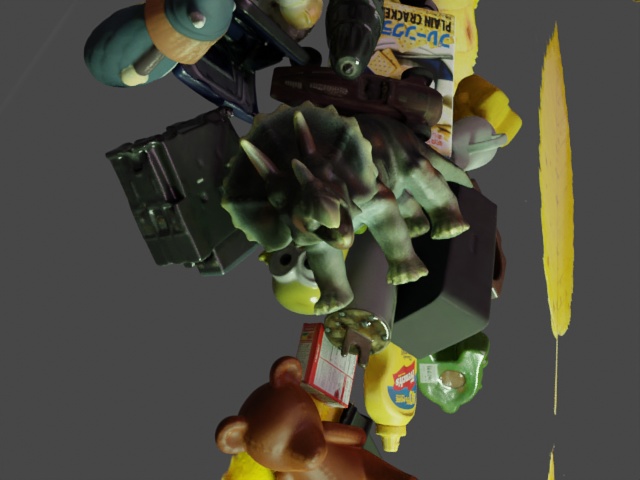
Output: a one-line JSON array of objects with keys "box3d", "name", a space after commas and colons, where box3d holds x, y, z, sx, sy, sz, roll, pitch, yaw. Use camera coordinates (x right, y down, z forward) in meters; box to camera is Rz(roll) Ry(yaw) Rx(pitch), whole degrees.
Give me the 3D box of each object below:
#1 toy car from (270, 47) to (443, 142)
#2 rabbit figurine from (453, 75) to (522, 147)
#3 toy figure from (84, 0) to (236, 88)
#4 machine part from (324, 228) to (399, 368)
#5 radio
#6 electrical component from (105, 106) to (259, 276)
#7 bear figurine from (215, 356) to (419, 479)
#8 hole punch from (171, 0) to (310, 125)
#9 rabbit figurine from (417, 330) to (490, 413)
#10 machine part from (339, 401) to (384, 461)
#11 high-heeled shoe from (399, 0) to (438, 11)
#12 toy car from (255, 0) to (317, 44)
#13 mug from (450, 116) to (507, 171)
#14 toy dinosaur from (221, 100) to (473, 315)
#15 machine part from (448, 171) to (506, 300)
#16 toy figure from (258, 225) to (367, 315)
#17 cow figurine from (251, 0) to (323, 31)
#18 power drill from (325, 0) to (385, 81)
[{"box3d": [0.045, -0.169, 0.620, 0.053, 0.202, 0.089, 121, -22, -74], "name": "toy car"}, {"box3d": [0.228, -0.197, 0.925, 0.162, 0.173, 0.121, 48, 17, 31], "name": "rabbit figurine"}, {"box3d": [-0.114, -0.155, 0.394, 0.058, 0.155, 0.064, -27, 106, -52], "name": "toy figure"}, {"box3d": [0.057, 0.053, 0.654, 0.079, 0.079, 0.243, 61, 29, -29], "name": "machine part"}, {"box3d": [0.155, 0.035, 0.699, 0.073, 0.131, 0.230, 36, 43, -11], "name": "radio"}, {"box3d": [-0.105, -0.038, 0.475, 0.115, 0.058, 0.134, -44, 120, -47], "name": "electrical component"}, {"box3d": [0.000, 0.216, 0.526, 0.120, 0.132, 0.195, -44, 130, -21], "name": "bear figurine"}, {"box3d": [-0.090, -0.183, 0.504, 0.142, 0.092, 0.116, 20, 24, -50], "name": "hole punch"}, {"box3d": [0.216, 0.180, 0.864, 0.170, 0.121, 0.158, -63, 138, -61], "name": "rabbit figurine"}, {"box3d": [0.054, 0.271, 0.674, 0.138, 0.039, 0.084, 61, 35, -28], "name": "machine part"}, {"box3d": [0.165, -0.327, 0.876, 0.145, 0.086, 0.249, 30, 44, -34], "name": "high-heeled shoe"}, {"box3d": [-0.024, -0.315, 0.640, 0.073, 0.056, 0.202, 46, 49, -41], "name": "toy car"}, {"box3d": [0.218, -0.137, 0.808, 0.107, 0.110, 0.080, -27, 114, -39], "name": "mug"}, {"box3d": [0.049, -0.063, 0.536, 0.405, 0.131, 0.192, -40, 108, -55], "name": "toy dinosaur"}, {"box3d": [0.238, -0.004, 0.918, 0.201, 0.087, 0.201, 63, 32, -14], "name": "machine part"}, {"box3d": [0.002, -0.002, 0.607, 0.089, 0.082, 0.180, 53, 42, -36], "name": "toy figure"}, {"box3d": [-0.054, -0.279, 0.513, 0.167, 0.098, 0.068, 29, 63, -22], "name": "cow figurine"}, {"box3d": [0.042, -0.304, 0.562, 0.232, 0.086, 0.207, -79, 165, -50], "name": "power drill"}]
